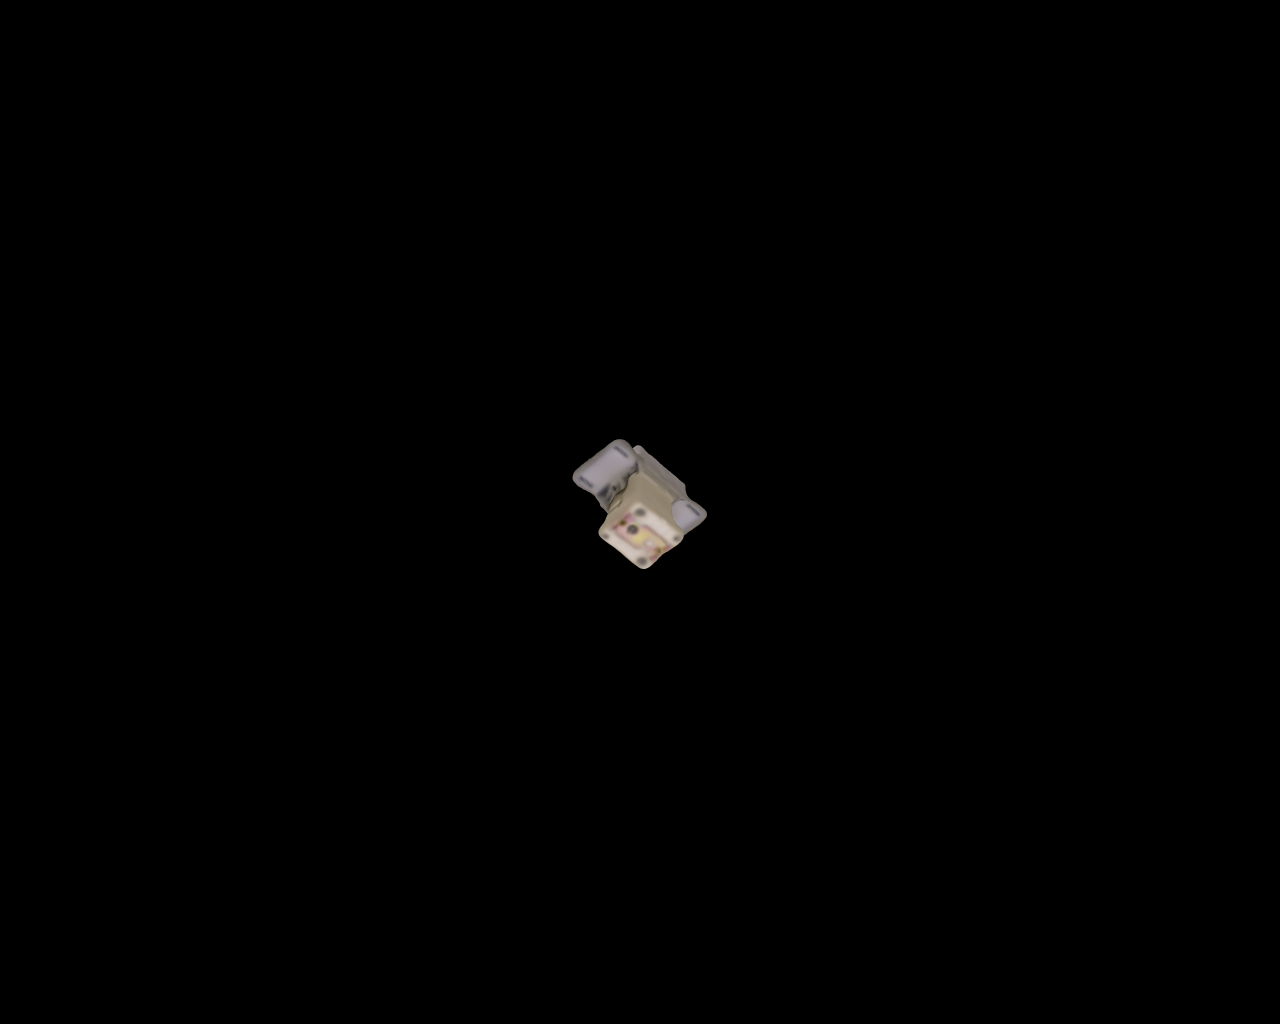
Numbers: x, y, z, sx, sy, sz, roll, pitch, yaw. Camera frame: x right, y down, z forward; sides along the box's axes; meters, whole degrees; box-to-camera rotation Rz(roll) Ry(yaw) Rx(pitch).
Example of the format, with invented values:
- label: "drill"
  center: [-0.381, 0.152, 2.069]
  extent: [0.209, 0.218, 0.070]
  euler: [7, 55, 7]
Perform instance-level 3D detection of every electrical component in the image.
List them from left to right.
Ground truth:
- label: "electrical component"
  center: [0.001, -0.003, 0.650]
  extent: [0.042, 0.064, 0.081]
  euler: [-39, -62, 25]
